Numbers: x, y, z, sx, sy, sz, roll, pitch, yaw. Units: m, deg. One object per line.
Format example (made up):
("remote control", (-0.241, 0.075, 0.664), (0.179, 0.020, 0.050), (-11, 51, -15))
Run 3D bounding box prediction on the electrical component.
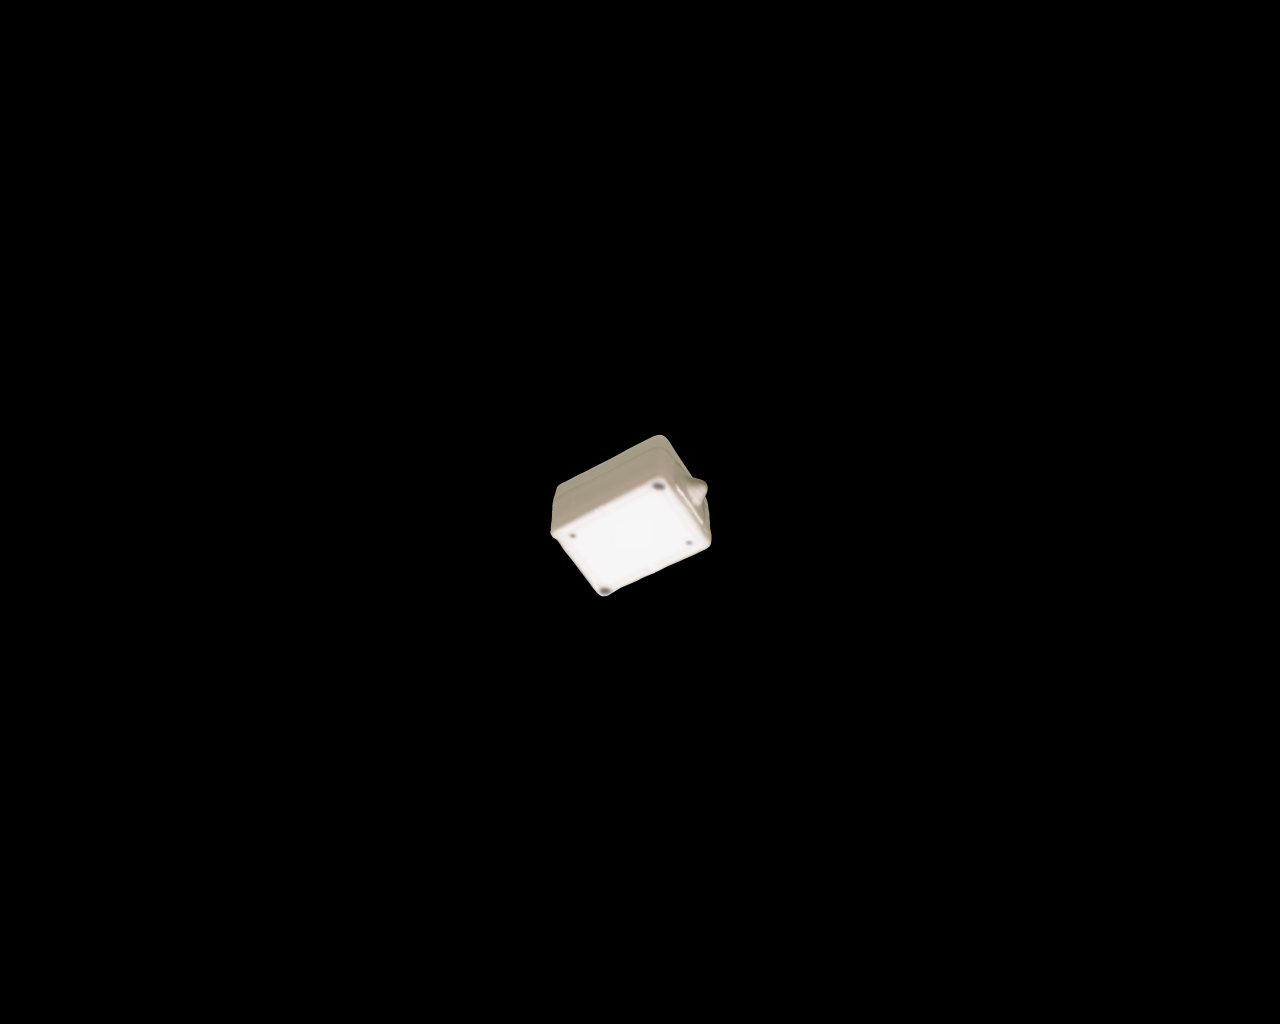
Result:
("electrical component", (0.001, -0.003, 0.650), (0.096, 0.061, 0.061), (-26, 30, 17))
